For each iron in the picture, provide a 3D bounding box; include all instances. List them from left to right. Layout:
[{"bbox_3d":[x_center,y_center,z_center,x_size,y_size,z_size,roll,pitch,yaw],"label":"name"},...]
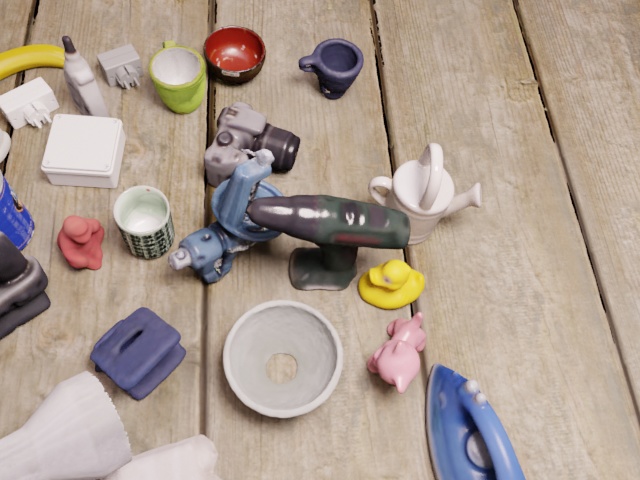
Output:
[{"bbox_3d":[0.218,0.276,0.774,0.119,0.141,0.258,-12,67,-13],"label":"iron"}]

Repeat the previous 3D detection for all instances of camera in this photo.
[{"bbox_3d":[-0.109,-0.156,0.960,0.137,0.101,0.143,17,63,1],"label":"camera"}]

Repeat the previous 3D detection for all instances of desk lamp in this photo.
[{"bbox_3d":[-0.318,0.260,0.665,0.203,0.213,0.118,-31,72,-20],"label":"desk lamp"}]

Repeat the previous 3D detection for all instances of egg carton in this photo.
[{"bbox_3d":[-0.198,0.321,0.733,0.150,0.069,0.107,-15,67,-15],"label":"egg carton"}]

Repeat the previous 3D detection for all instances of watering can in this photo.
[{"bbox_3d":[0.168,-0.079,0.910,0.173,0.194,0.101,-10,66,-13],"label":"watering can"}]

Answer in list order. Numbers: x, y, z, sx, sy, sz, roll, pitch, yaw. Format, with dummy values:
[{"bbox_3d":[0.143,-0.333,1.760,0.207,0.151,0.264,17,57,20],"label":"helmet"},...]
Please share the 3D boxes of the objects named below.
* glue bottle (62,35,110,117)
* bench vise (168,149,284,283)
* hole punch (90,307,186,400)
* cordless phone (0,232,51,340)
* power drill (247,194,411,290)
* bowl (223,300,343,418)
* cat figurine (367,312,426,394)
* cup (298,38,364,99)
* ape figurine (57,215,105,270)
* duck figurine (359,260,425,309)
[{"bbox_3d":[-0.389,-0.264,0.932,0.037,0.173,0.078,-38,74,-22],"label":"glue bottle"},{"bbox_3d":[-0.119,-0.028,0.830,0.121,0.220,0.208,30,64,7],"label":"bench vise"},{"bbox_3d":[-0.256,0.153,0.794,0.101,0.091,0.109,38,65,11],"label":"hole punch"},{"bbox_3d":[-0.452,0.058,0.760,0.094,0.185,0.148,42,66,13],"label":"cordless phone"},{"bbox_3d":[0.008,0.003,0.839,0.230,0.208,0.075,0,64,-8],"label":"power drill"},{"bbox_3d":[-0.054,0.175,0.822,0.167,0.075,0.167,3,64,-6],"label":"bowl"},{"bbox_3d":[0.118,0.161,0.829,0.067,0.118,0.128,29,64,7],"label":"cat figurine"},{"bbox_3d":[0.016,-0.305,1.053,0.118,0.095,0.091,-8,65,-11],"label":"cup"},{"bbox_3d":[-0.359,-0.005,0.856,0.076,0.092,0.078,32,64,8],"label":"ape figurine"},{"bbox_3d":[0.117,0.060,0.895,0.104,0.086,0.077,-1,64,-8],"label":"duck figurine"}]
